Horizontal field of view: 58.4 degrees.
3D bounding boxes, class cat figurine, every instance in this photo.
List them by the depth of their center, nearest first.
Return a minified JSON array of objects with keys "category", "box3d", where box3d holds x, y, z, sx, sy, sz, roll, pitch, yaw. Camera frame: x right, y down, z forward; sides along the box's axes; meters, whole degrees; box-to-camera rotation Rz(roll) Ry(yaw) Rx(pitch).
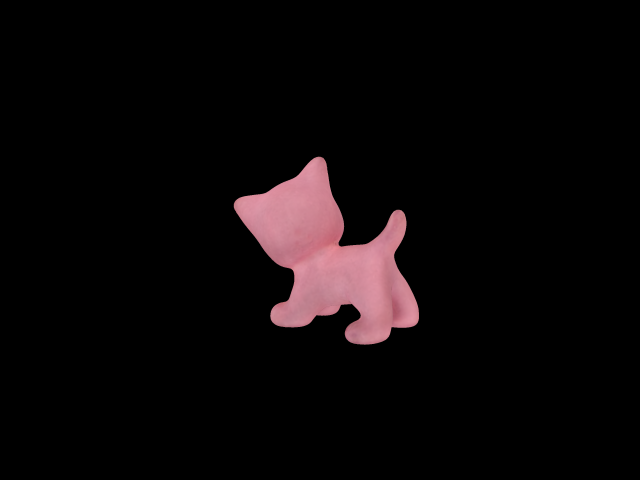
[{"category":"cat figurine","box3d":[0.004,0.001,0.400,0.127,0.118,0.067,6,11,31]}]
